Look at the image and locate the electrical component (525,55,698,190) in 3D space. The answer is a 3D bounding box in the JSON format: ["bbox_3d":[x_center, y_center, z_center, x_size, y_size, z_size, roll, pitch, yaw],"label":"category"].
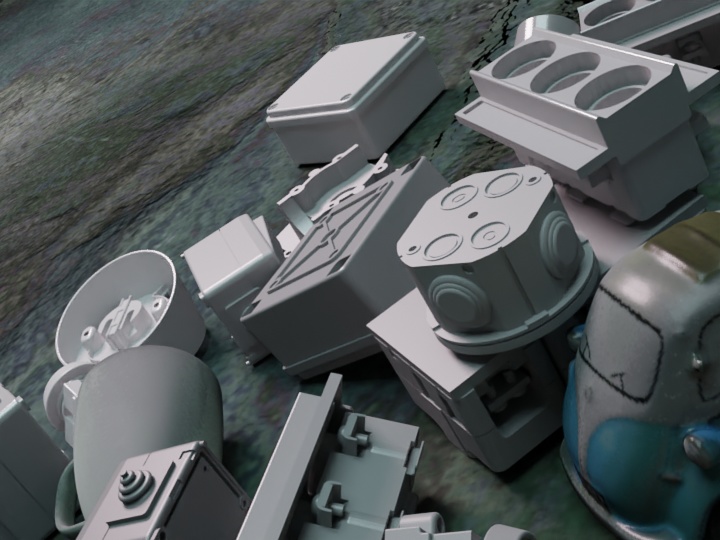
[{"bbox_3d":[0.151,-0.075,0.642,0.100,0.048,0.099,-17,30,25],"label":"electrical component"}]

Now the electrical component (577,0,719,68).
[{"bbox_3d":[0.213,-0.161,0.707,0.121,0.063,0.078,-20,30,20],"label":"electrical component"}]

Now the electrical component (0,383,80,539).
[{"bbox_3d":[-0.215,0.112,0.641,0.061,0.096,0.062,-42,29,-19],"label":"electrical component"}]

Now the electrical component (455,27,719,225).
[{"bbox_3d":[0.110,-0.072,0.524,0.079,0.063,0.121,-35,28,-7],"label":"electrical component"}]

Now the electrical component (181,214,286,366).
[{"bbox_3d":[-0.068,0.012,0.700,0.061,0.061,0.096,-33,28,-4],"label":"electrical component"}]

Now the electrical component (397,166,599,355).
[{"bbox_3d":[0.060,-0.005,0.476,0.080,0.051,0.080,-24,28,14],"label":"electrical component"}]

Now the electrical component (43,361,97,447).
[{"bbox_3d":[-0.165,0.086,0.666,0.048,0.066,0.055,-15,30,-38],"label":"electrical component"}]

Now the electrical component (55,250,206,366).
[{"bbox_3d":[-0.157,0.041,0.737,0.099,0.064,0.099,-24,28,14],"label":"electrical component"}]

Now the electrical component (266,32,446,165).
[{"bbox_3d":[-0.004,-0.141,0.894,0.109,0.056,0.108,2,42,46],"label":"electrical component"}]

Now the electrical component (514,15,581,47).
[{"bbox_3d":[0.121,-0.122,0.741,0.079,0.043,0.077,127,152,-68],"label":"electrical component"}]

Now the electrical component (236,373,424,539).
[{"bbox_3d":[-0.014,0.117,0.465,0.063,0.078,0.121,11,40,10],"label":"electrical component"}]

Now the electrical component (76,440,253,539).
[{"bbox_3d":[-0.087,0.126,0.492,0.061,0.096,0.061,-18,30,30],"label":"electrical component"}]

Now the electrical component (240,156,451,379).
[{"bbox_3d":[0.000,0.000,0.629,0.109,0.056,0.108,-25,23,49],"label":"electrical component"}]

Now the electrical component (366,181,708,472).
[{"bbox_3d":[0.094,0.020,0.527,0.150,0.061,0.089,-36,28,-10],"label":"electrical component"}]

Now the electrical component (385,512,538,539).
[{"bbox_3d":[0.042,0.125,0.418,0.055,0.048,0.066,-13,55,26],"label":"electrical component"}]
